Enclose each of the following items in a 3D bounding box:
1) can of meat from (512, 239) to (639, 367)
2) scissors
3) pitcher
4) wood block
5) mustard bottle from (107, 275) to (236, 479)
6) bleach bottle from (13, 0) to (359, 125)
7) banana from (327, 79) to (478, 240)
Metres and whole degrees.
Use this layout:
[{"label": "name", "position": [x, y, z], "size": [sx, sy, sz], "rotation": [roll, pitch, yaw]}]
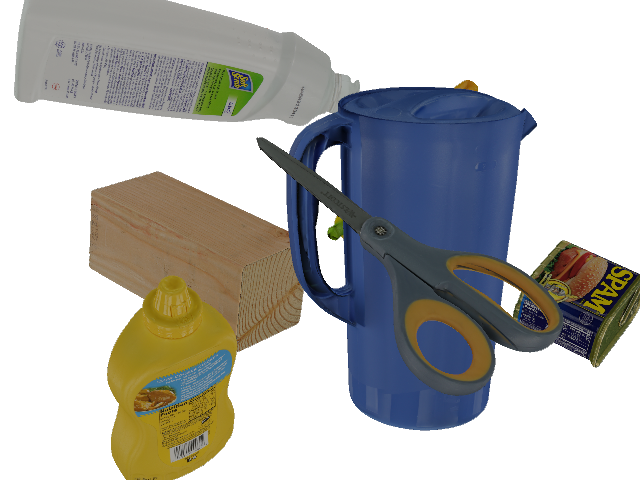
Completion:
[{"label": "can of meat", "position": [0.233, 0.053, 0.956], "size": [0.084, 0.057, 0.101], "rotation": [27, 45, 26]}, {"label": "scissors", "position": [0.028, 0.014, 0.565], "size": [0.202, 0.016, 0.096], "rotation": [26, 52, 15]}, {"label": "pitcher", "position": [0.067, 0.012, 0.785], "size": [0.149, 0.243, 0.144], "rotation": [9, 20, 22]}, {"label": "wood block", "position": [-0.120, 0.015, 1.022], "size": [0.206, 0.090, 0.090], "rotation": [25, 30, 33]}, {"label": "mustard bottle", "position": [-0.107, 0.097, 0.776], "size": [0.096, 0.192, 0.058], "rotation": [-21, 52, -26]}, {"label": "bleach bottle", "position": [-0.096, -0.128, 0.802], "size": [0.250, 0.068, 0.103], "rotation": [11, -33, -13]}, {"label": "banana", "position": [0.075, -0.065, 0.980], "size": [0.037, 0.197, 0.070], "rotation": [42, -10, -5]}]
